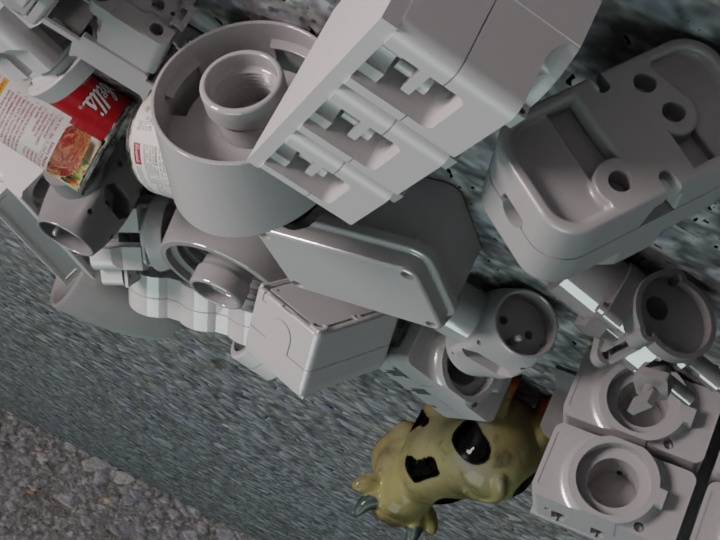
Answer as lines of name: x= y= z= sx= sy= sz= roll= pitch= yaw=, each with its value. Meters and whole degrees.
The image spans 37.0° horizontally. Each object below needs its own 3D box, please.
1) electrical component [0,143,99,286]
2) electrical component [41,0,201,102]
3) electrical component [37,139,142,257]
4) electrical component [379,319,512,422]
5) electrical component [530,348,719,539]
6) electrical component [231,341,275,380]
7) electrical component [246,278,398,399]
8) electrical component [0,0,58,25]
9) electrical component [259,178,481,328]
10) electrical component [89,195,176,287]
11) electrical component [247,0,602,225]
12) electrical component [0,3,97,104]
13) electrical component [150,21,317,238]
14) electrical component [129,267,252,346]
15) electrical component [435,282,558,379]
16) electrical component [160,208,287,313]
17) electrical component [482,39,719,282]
electrical component: x=-0.230 y=-0.052 z=0.811 sx=0.063 sy=0.078 sz=0.121 roll=35 pitch=164 yaw=27
electrical component: x=-0.113 y=-0.125 z=0.544 sx=0.081 sy=0.042 sz=0.064 roll=30 pitch=155 yaw=-11
electrical component: x=-0.190 y=-0.062 z=0.733 sx=0.043 sy=0.077 sz=0.079 roll=17 pitch=157 yaw=24
electrical component: x=0.062 y=0.066 z=0.769 sx=0.089 sy=0.050 sz=0.056 roll=38 pitch=157 yaw=-27
electrical component: x=0.212 y=0.131 z=0.666 sx=0.186 sy=0.105 sz=0.060 roll=19 pitch=158 yaw=19
electrical component: x=-0.047 y=0.069 z=0.904 sx=0.074 sy=0.052 sz=0.138 roll=36 pitch=157 yaw=-22
electrical component: x=-0.021 y=0.040 z=0.730 sx=0.062 sy=0.096 sz=0.061 roll=37 pitch=125 yaw=33
electrical component: x=-0.169 y=-0.165 z=0.489 sx=0.096 sy=0.061 sz=0.062 roll=36 pitch=158 yaw=-21
electrical component: x=0.005 y=-0.018 z=0.632 sx=0.113 sy=0.057 sz=0.078 roll=16 pitch=157 yaw=26
electrical component: x=-0.163 y=-0.028 z=0.795 sx=0.057 sy=0.078 sz=0.058 roll=1 pitch=-164 yaw=14
electrical component: x=0.023 y=-0.082 z=0.414 sx=0.062 sy=0.089 sz=0.150 roll=32 pitch=159 yaw=-13
electrical component: x=-0.174 y=-0.129 z=0.587 sx=0.078 sy=0.058 sz=0.057 roll=0 pitch=144 yaw=50
electrical component: x=-0.052 y=-0.070 z=0.522 sx=0.099 sy=0.099 sz=0.064 roll=19 pitch=152 yaw=20
electrical component: x=-0.117 y=0.005 z=0.840 sx=0.138 sy=0.052 sz=0.073 roll=15 pitch=120 yaw=16
electrical component: x=0.074 y=0.032 z=0.685 sx=0.079 sy=0.043 sz=0.077 roll=30 pitch=159 yaw=-9
electrical component: x=-0.089 y=-0.008 z=0.757 sx=0.108 sy=0.060 sz=0.108 roll=21 pitch=158 yaw=9
electrical component: x=0.098 y=-0.039 z=0.415 sx=0.053 sy=0.095 sz=0.059 roll=60 pitch=168 yaw=19
